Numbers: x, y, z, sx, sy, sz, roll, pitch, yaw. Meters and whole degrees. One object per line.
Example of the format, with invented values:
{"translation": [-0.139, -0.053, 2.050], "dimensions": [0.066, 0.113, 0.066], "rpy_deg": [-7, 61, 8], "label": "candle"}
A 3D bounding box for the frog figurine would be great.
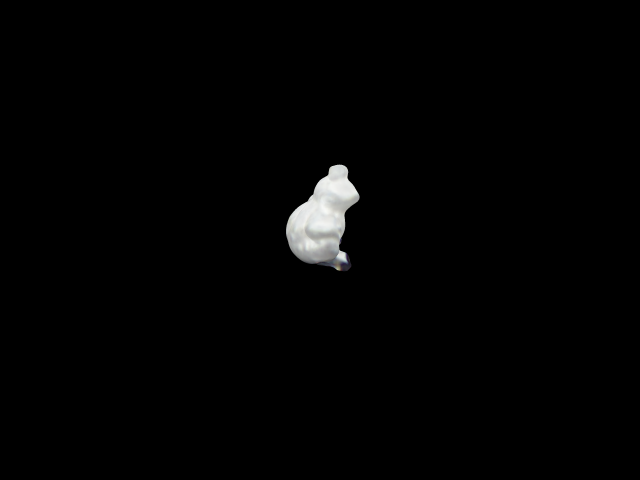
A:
{"translation": [0.003, -0.043, 0.850], "dimensions": [0.123, 0.156, 0.140], "rpy_deg": [3, 33, 5], "label": "frog figurine"}
